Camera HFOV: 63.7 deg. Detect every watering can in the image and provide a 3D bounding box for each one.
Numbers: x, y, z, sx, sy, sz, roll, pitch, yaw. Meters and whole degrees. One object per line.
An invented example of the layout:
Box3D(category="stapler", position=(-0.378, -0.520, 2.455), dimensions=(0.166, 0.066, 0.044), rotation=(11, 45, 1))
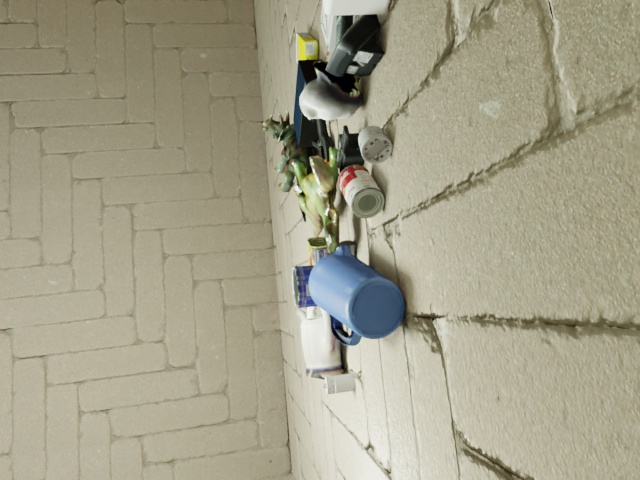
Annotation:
Box3D(category="watering can", position=(-0.008, 0.284, 1.484), dimensions=(0.104, 0.226, 0.344), rotation=(-4, 169, -15))

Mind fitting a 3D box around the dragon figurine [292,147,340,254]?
Box3D(category="dragon figurine", position=(0.004, -0.062, 1.237), dimensions=(0.122, 0.249, 0.400), rotation=(-6, 139, -2))

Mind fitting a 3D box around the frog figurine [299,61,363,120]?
Box3D(category="frog figurine", position=(0.012, -0.288, 1.081), dimensions=(0.123, 0.139, 0.156), rotation=(56, 142, 8))
